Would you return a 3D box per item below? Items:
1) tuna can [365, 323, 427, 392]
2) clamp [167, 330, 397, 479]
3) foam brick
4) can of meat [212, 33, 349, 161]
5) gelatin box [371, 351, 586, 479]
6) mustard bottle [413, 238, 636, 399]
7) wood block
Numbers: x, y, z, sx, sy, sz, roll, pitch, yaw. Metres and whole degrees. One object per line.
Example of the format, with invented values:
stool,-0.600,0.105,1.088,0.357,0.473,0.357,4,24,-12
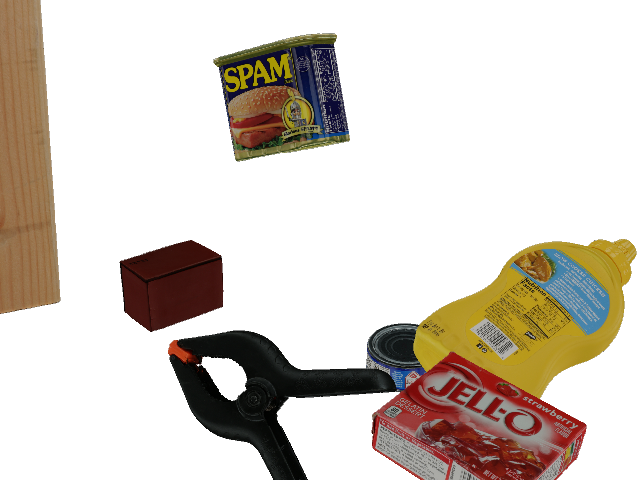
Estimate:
tuna can,0.092,0.125,1.147,0.086,0.034,0.086,-1,29,0
clamp,-0.040,0.126,0.767,0.172,0.120,0.039,18,-10,24
foam brick,-0.133,0.039,0.956,0.078,0.051,0.053,-18,28,-32
can of meat,-0.030,-0.111,0.843,0.102,0.084,0.057,-7,5,38
gelatin box,0.083,0.103,0.566,0.089,0.030,0.073,28,40,31
mustard bottle,0.168,0.054,0.797,0.191,0.096,0.058,-34,-29,-23
wood block,-0.208,-0.066,0.602,0.090,0.206,0.090,-11,27,-28
